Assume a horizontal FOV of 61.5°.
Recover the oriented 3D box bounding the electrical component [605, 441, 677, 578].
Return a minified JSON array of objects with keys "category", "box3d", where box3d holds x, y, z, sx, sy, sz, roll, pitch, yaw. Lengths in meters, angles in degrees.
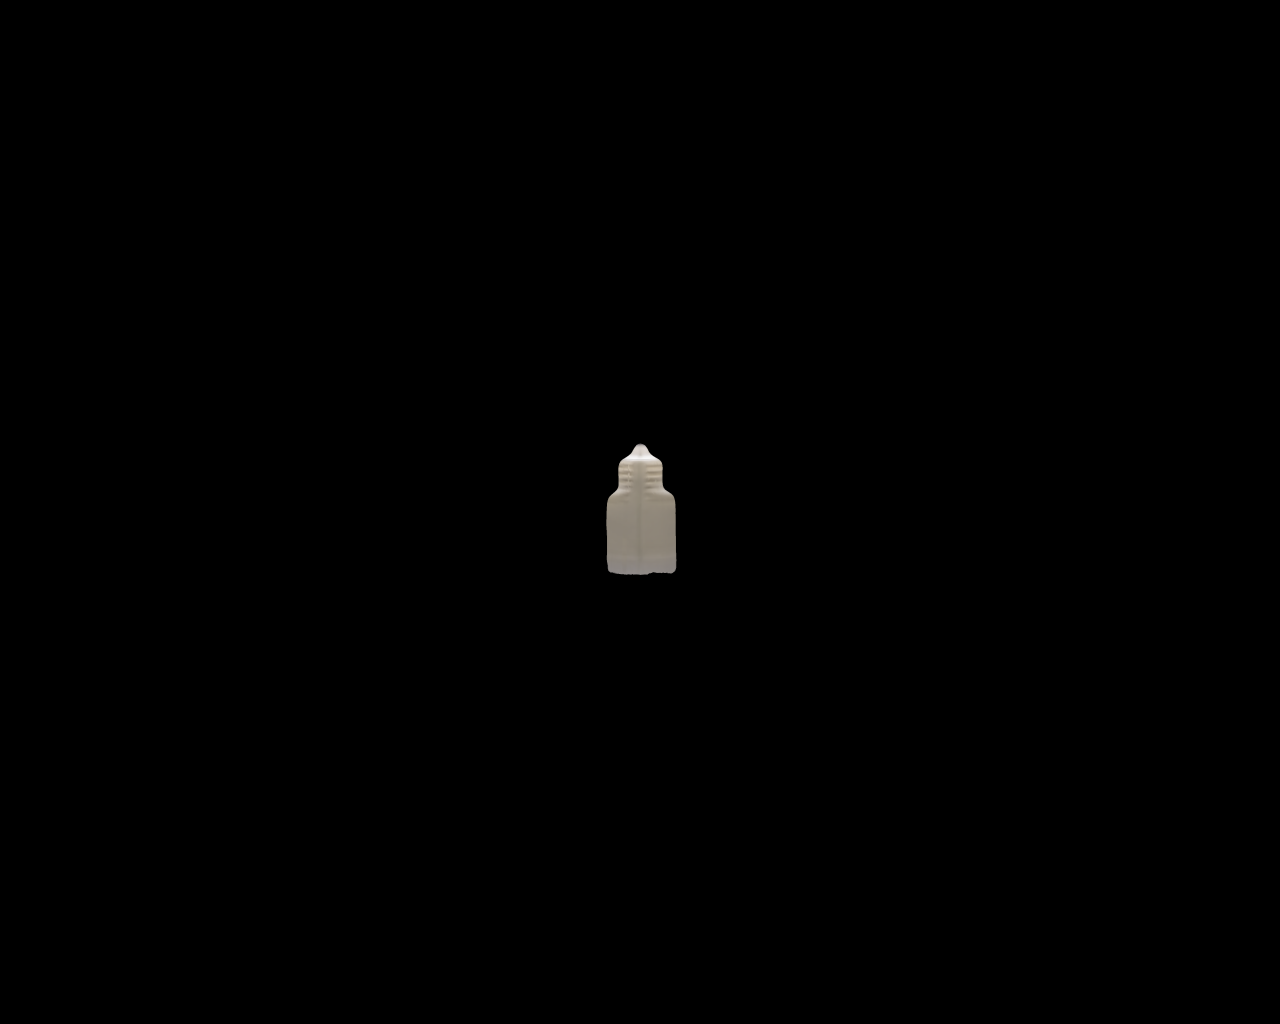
[{"category":"electrical component","box3d":[0.001,-0.003,0.650,0.043,0.081,0.043,0,4,0]}]
